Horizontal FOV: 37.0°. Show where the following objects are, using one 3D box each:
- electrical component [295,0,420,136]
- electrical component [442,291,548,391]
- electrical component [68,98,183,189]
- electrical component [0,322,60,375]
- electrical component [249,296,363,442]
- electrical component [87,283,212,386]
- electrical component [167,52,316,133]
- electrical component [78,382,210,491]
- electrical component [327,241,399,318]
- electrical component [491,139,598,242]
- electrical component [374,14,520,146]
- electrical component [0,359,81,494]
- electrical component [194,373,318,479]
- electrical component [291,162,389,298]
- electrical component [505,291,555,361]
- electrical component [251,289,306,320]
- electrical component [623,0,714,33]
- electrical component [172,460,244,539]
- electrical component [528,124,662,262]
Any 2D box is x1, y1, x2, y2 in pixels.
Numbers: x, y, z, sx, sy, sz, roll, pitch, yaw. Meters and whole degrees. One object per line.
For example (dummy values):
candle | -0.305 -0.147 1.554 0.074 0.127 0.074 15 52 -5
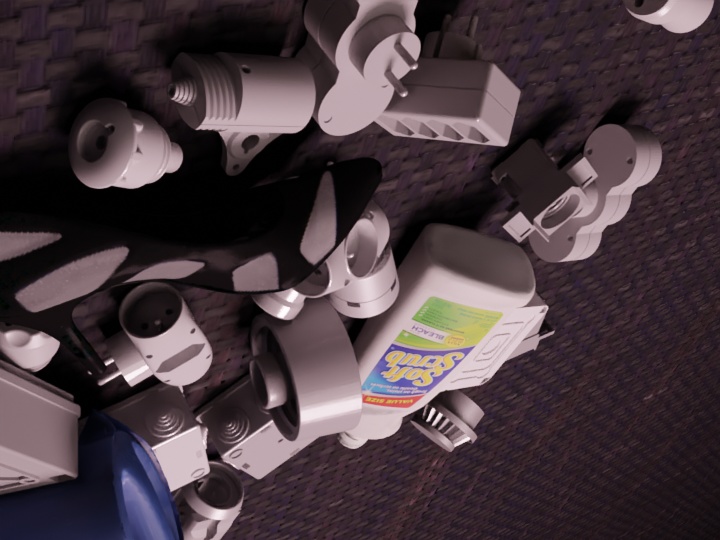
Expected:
electrical component | 0.008 -0.128 0.597 0.052 0.073 0.138 -16 145 -31
electrical component | 0.104 0.050 0.976 0.078 0.057 0.113 -3 137 -44
electrical component | -0.123 -0.065 0.584 0.048 0.048 0.062 -47 155 20
electrical component | -0.205 0.042 0.656 0.043 0.043 0.062 -18 148 -28
electrical component | -0.048 0.077 0.810 0.060 0.108 0.108 -15 145 -22
electrical component | -0.147 0.053 0.732 0.079 0.043 0.077 -30 151 -9
electrical component | -0.069 -0.097 0.592 0.081 0.043 0.043 -6 139 -42
electrical component | -0.167 0.140 0.832 0.100 0.048 0.099 -24 149 -17
electrical component | 0.000 0.000 0.798 0.055 0.055 0.047 -28 147 -13
electrical component | 0.140 -0.064 0.839 0.081 0.063 0.042 -41 149 9
electrical component | 0.054 -0.122 0.663 0.047 0.083 0.075 25 77 -58
electrical component | -0.243 0.099 0.648 0.109 0.056 0.108 -14 154 14
electrical component | -0.077 0.126 0.906 0.100 0.048 0.099 -36 151 0
electrical component | -0.019 -0.033 0.729 0.077 0.044 0.079 -39 128 -48
electrical component | 0.147 0.051 1.038 0.081 0.042 0.063 -21 144 -26
electrical component | -0.051 0.006 0.768 0.040 0.040 0.046 8 124 -51
electrical component | 0.213 -0.192 0.747 0.055 0.045 0.045 2 134 -47
electrical component | -0.138 0.205 0.952 0.078 0.058 0.057 -4 141 -43
electrical component | 0.185 -0.062 0.899 0.074 0.052 0.138 -6 139 -42
